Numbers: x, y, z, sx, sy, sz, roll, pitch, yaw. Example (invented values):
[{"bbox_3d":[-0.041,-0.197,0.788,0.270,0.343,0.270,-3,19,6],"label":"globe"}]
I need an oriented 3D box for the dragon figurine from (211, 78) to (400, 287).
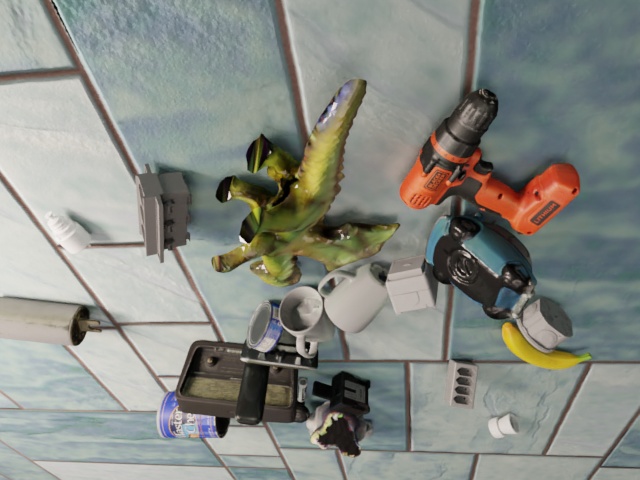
[{"bbox_3d":[0.002,-0.035,0.701,0.241,0.125,0.404,15,143,-37],"label":"dragon figurine"}]

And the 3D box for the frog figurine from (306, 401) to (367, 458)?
[{"bbox_3d":[0.036,0.433,1.214,0.137,0.123,0.158,-2,175,-4],"label":"frog figurine"}]
